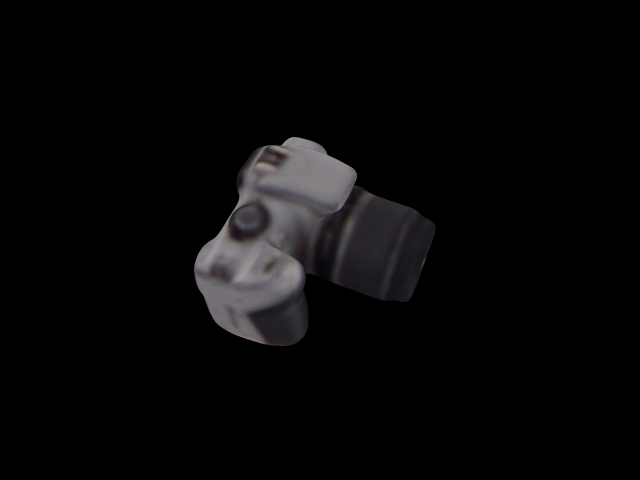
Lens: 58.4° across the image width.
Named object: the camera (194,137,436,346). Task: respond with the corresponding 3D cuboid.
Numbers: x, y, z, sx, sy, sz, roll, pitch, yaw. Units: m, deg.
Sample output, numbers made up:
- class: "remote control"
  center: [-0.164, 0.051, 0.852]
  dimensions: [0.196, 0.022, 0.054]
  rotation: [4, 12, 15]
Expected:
- class: "camera"
  center: [0.004, 0.001, 0.400]
  dimensions: [0.136, 0.101, 0.143]
  rotation: [20, 59, 13]
